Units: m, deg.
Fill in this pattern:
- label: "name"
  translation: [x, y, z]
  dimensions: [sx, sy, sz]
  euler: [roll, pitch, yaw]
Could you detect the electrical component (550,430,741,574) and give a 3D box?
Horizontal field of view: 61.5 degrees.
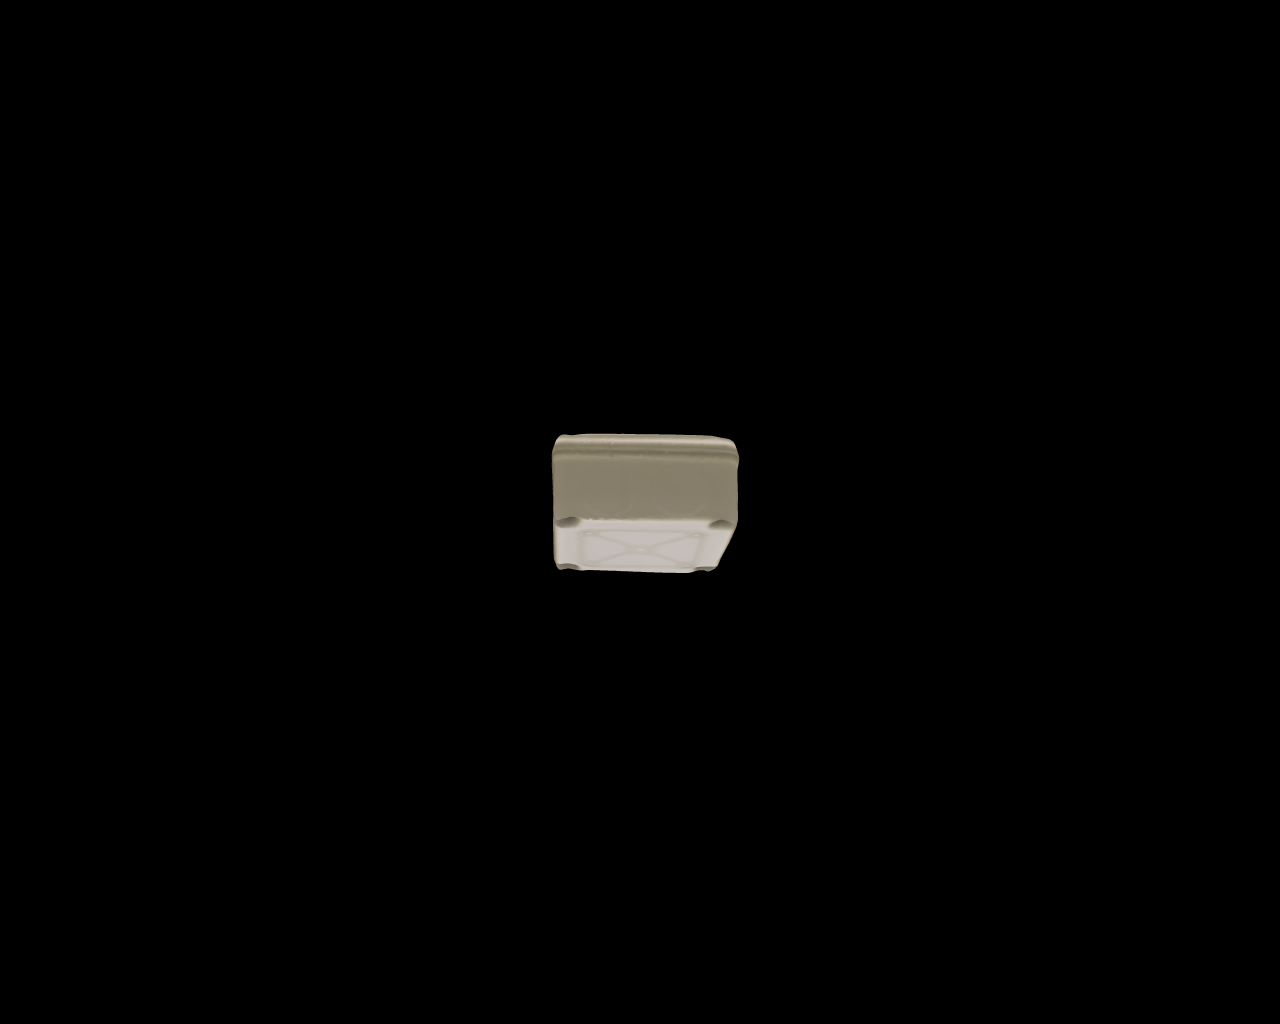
- label: "electrical component"
  translation: [0.001, -0.003, 0.650]
  dimensions: [0.109, 0.056, 0.108]
  euler: [1, -19, -3]
